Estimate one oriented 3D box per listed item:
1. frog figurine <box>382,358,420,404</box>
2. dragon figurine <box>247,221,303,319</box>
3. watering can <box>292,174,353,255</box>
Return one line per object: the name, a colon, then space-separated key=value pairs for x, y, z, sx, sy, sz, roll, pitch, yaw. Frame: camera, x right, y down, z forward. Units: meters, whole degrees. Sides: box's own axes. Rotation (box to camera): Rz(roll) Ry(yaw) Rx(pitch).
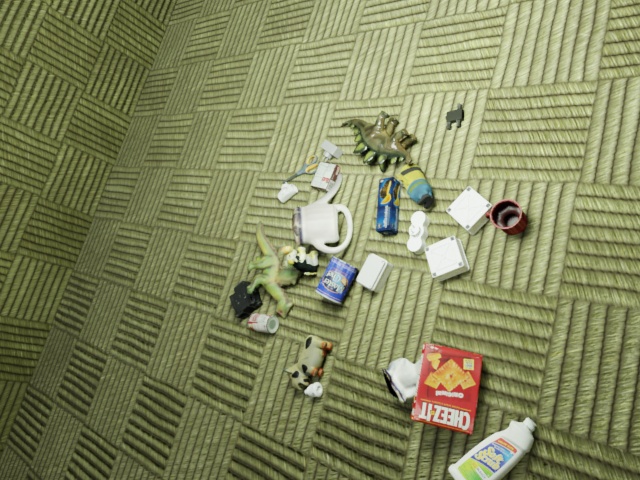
frog figurine: x=0.279 y=0.409 z=1.539 sx=0.160 sy=0.120 sz=0.140 roll=-23 pitch=43 yaw=-14
dragon figurine: x=-0.160 y=0.102 z=2.024 sx=0.242 sy=0.120 sz=0.417 roll=-6 pitch=68 yaw=18
watering can: x=0.006 y=-0.097 z=1.934 sx=0.224 sy=0.102 sz=0.355 roll=-4 pitch=58 yaw=-1
